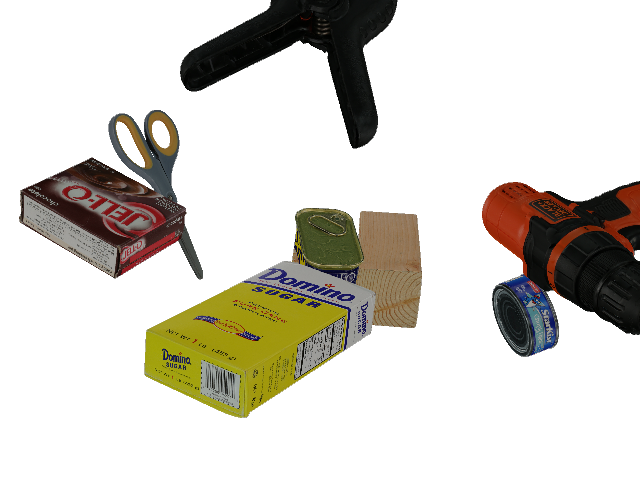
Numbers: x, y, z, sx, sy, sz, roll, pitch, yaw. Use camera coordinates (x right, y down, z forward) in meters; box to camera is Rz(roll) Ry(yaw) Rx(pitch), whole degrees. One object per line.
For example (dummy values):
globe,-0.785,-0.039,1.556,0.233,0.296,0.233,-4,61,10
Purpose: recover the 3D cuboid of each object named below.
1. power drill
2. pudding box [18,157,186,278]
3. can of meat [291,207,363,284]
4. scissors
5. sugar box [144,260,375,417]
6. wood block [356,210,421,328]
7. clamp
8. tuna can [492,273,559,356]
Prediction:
power drill,0.230,-0.005,0.735,0.187,0.057,0.185,-11,29,-19
pudding box,-0.187,-0.021,0.918,0.114,0.039,0.089,26,33,21
can of meat,0.002,0.030,1.028,0.057,0.084,0.102,2,32,-10
scissors,-0.165,-0.062,1.203,0.016,0.201,0.096,-19,20,44
sugar box,-0.041,0.069,0.815,0.093,0.048,0.175,19,29,28
wood block,0.098,0.039,1.572,0.091,0.090,0.206,4,25,1
clamp,0.007,-0.128,0.652,0.120,0.171,0.039,31,-29,8
tuna can,0.220,0.082,1.154,0.033,0.086,0.086,-19,5,-14
